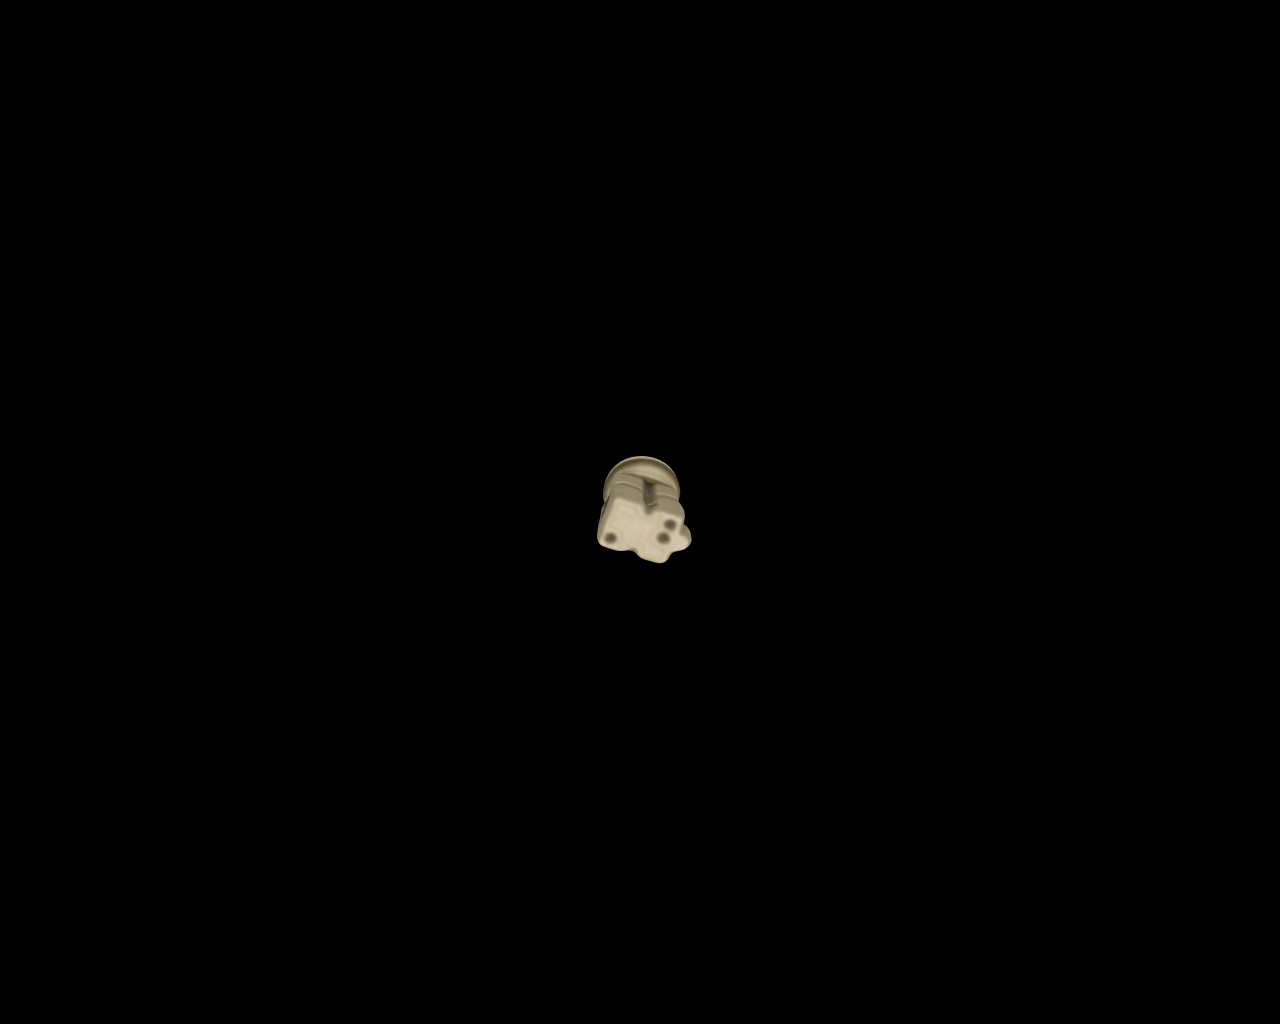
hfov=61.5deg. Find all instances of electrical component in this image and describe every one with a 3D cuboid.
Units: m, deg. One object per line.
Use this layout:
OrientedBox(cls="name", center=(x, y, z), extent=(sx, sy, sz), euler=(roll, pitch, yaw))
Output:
OrientedBox(cls="electrical component", center=(0.001, -0.003, 0.650), extent=(0.066, 0.048, 0.055), euler=(18, 29, -10))
